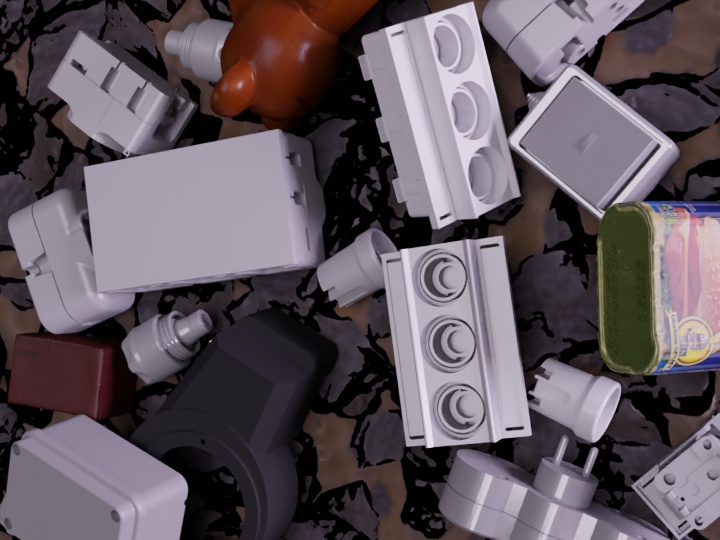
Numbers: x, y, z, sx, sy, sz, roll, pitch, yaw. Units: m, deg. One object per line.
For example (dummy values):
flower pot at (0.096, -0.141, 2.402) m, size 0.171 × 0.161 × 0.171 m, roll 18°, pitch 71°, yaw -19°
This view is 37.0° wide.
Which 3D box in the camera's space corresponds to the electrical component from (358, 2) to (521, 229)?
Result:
electrical component at (0.048, -0.095, 0.665) m, size 0.063 × 0.079 × 0.121 m, roll -1°, pitch 110°, yaw 49°

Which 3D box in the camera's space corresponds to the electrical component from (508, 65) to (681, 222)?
electrical component at (0.136, -0.078, 0.650) m, size 0.096 × 0.061 × 0.061 m, roll 42°, pitch 104°, yaw 16°

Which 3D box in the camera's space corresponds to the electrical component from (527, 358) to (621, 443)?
electrical component at (0.132, 0.079, 0.664) m, size 0.046 × 0.040 × 0.040 m, roll 24°, pitch 98°, yaw 26°

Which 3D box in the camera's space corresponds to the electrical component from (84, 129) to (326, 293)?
electrical component at (-0.105, -0.037, 0.741) m, size 0.150 × 0.062 × 0.089 m, roll -8°, pitch 87°, yaw 21°

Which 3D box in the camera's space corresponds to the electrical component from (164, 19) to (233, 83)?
electrical component at (-0.106, -0.154, 0.752) m, size 0.062 × 0.043 × 0.043 m, roll 15°, pitch 95°, yaw 21°

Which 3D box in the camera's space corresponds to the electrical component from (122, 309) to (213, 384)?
electrical component at (-0.133, 0.050, 0.762) m, size 0.062 × 0.043 × 0.043 m, roll -31°, pitch 79°, yaw 17°

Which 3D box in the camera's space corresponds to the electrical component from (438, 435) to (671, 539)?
electrical component at (0.123, 0.139, 0.659) m, size 0.138 × 0.052 × 0.073 m, roll 21°, pitch 97°, yaw 19°

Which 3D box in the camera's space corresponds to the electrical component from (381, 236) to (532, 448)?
electrical component at (0.063, 0.045, 0.676) m, size 0.079 × 0.063 × 0.121 m, roll -9°, pitch 87°, yaw 21°

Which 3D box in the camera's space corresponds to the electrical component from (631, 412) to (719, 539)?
electrical component at (0.200, 0.118, 0.624) m, size 0.081 × 0.064 × 0.042 m, roll -45°, pitch 74°, yaw 15°

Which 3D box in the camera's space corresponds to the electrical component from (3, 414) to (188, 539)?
electrical component at (-0.178, 0.156, 0.717) m, size 0.113 × 0.057 × 0.078 m, roll 24°, pitch 113°, yaw 28°

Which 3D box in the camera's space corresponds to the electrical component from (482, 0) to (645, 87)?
electrical component at (0.125, -0.167, 0.658) m, size 0.095 × 0.054 × 0.059 m, roll -42°, pitch 76°, yaw 16°

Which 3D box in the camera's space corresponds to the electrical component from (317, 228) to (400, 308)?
electrical component at (0.000, 0.000, 0.714) m, size 0.046 × 0.040 × 0.040 m, roll -31°, pitch 79°, yaw 24°

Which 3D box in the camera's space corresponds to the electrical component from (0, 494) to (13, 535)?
electrical component at (-0.240, 0.166, 0.802) m, size 0.043 × 0.043 × 0.062 m, roll 28°, pitch 98°, yaw 19°

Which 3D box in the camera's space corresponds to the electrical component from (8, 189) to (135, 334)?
electrical component at (-0.206, -0.008, 0.783) m, size 0.059 × 0.054 × 0.095 m, roll -24°, pitch 82°, yaw 19°

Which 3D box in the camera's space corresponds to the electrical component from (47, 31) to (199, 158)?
electrical component at (-0.172, -0.121, 0.773) m, size 0.089 × 0.050 × 0.055 m, roll 37°, pitch 102°, yaw 17°
